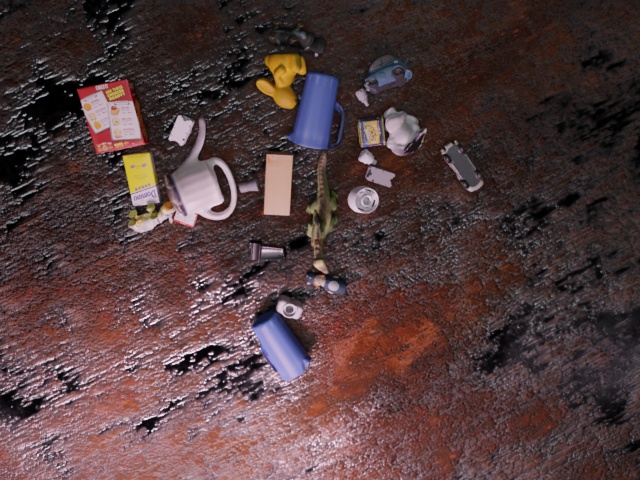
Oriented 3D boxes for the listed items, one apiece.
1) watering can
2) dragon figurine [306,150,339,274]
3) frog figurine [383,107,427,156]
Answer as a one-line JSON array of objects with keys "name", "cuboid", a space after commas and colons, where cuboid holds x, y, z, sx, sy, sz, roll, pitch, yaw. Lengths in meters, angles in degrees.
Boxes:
[{"name": "watering can", "cuboid": [-0.417, -0.222, 1.736, 0.225, 0.104, 0.346, -22, 96, -11]}, {"name": "dragon figurine", "cuboid": [0.005, -0.087, 1.734, 0.122, 0.246, 0.405, -1, 107, 2]}, {"name": "frog figurine", "cuboid": [0.274, -0.371, 1.761, 0.161, 0.122, 0.136, 44, 106, 22]}]
